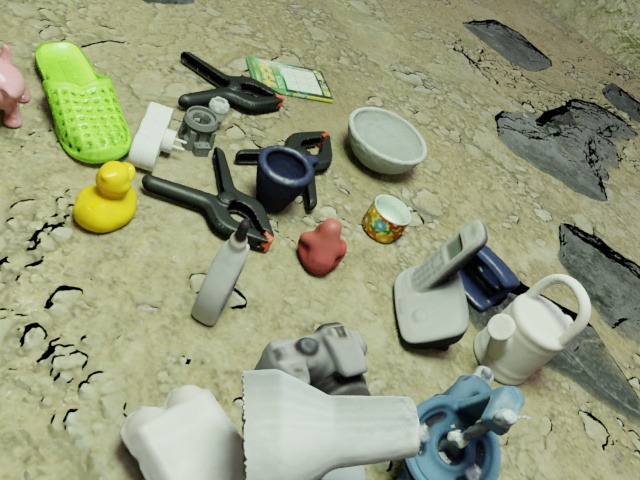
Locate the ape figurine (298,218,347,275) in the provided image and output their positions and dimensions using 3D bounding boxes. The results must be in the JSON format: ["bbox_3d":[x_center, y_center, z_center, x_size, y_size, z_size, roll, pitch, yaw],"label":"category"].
[{"bbox_3d":[0.008,0.003,0.878,0.078,0.092,0.076,25,43,-5],"label":"ape figurine"}]

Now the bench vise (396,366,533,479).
[{"bbox_3d":[0.168,0.207,0.679,0.121,0.219,0.207,25,43,-5],"label":"bench vise"}]

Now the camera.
[{"bbox_3d":[0.010,0.181,0.705,0.144,0.100,0.136,-5,53,-32],"label":"camera"}]

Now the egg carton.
[{"bbox_3d":[-0.134,0.229,0.603,0.107,0.069,0.150,-23,64,-41],"label":"egg carton"}]

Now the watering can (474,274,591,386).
[{"bbox_3d":[0.319,0.131,0.853,0.173,0.194,0.100,-25,65,-42],"label":"watering can"}]

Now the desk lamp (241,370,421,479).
[{"bbox_3d":[-0.005,0.218,0.578,0.204,0.213,0.118,10,46,-20],"label":"desk lamp"}]

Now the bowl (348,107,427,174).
[{"bbox_3d":[0.122,-0.183,1.130,0.168,0.074,0.167,15,44,-15],"label":"bowl"}]

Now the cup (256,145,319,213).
[{"bbox_3d":[-0.058,-0.095,0.932,0.118,0.095,0.091,-24,64,-41],"label":"cup"}]

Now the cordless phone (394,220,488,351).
[{"bbox_3d":[0.189,0.067,0.849,0.094,0.185,0.147,13,45,-18],"label":"cordless phone"}]

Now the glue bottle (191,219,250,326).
[{"bbox_3d":[-0.116,0.033,0.722,0.037,0.173,0.078,28,42,-2],"label":"glue bottle"}]

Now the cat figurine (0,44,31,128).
[{"bbox_3d":[-0.456,-0.228,0.822,0.067,0.117,0.127,6,48,-24],"label":"cat figurine"}]

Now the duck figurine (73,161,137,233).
[{"bbox_3d":[-0.290,-0.067,0.785,0.077,0.086,0.105,31,42,1],"label":"duck figurine"}]

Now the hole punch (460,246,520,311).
[{"bbox_3d":[0.290,0.049,0.991,0.101,0.091,0.108,-20,62,-40],"label":"hole punch"}]
